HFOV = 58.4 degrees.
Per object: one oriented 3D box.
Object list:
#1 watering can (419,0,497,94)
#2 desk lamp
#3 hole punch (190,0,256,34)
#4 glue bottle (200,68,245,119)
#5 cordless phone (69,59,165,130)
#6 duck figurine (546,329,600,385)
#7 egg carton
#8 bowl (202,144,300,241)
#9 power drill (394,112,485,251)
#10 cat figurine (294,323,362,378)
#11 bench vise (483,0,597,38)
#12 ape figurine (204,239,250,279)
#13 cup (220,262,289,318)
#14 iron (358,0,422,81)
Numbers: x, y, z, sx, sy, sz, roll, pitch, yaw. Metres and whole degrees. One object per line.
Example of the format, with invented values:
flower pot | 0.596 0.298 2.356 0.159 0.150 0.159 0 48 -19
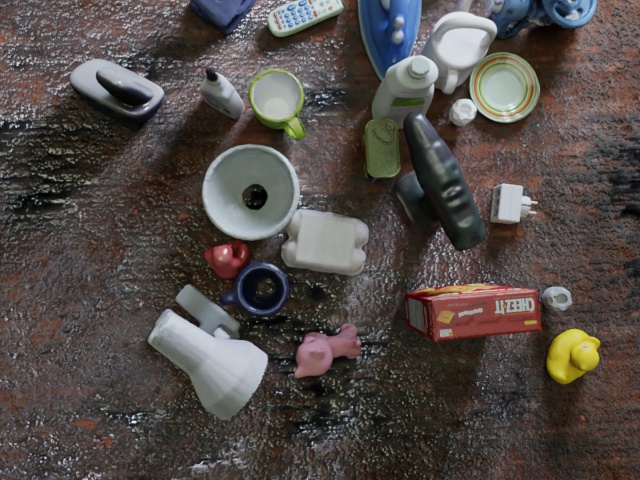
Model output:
watering can | 0.234 -0.343 0.976 0.101 0.194 0.173 -12 88 -3
desk lamp | -0.186 0.176 0.923 0.203 0.213 0.118 38 86 0
hole punch | -0.172 -0.441 1.014 0.101 0.091 0.109 36 86 0
glue bottle | -0.171 -0.255 0.964 0.078 0.173 0.037 32 86 0
cordless phone | -0.350 -0.263 0.951 0.147 0.185 0.094 24 86 -1
duck figurine | 0.455 0.211 1.014 0.077 0.086 0.104 35 86 0
egg carton | 0.009 0.004 1.012 0.150 0.069 0.107 7 87 -2
bowl | -0.119 -0.080 1.008 0.167 0.074 0.167 0 87 -2
power drill | 0.187 -0.088 0.955 0.075 0.208 0.230 -30 89 -3
cat figurine | 0.012 0.191 0.979 0.128 0.117 0.067 -16 88 -3
bench vise | 0.398 -0.412 0.974 0.207 0.219 0.121 -25 88 -3
ape figurine | -0.164 0.030 0.992 0.078 0.092 0.076 12 87 -2
cup | -0.110 0.089 0.990 0.118 0.095 0.092 -17 88 -3
iron | 0.131 -0.413 1.001 0.118 0.141 0.258 0 87 -2
